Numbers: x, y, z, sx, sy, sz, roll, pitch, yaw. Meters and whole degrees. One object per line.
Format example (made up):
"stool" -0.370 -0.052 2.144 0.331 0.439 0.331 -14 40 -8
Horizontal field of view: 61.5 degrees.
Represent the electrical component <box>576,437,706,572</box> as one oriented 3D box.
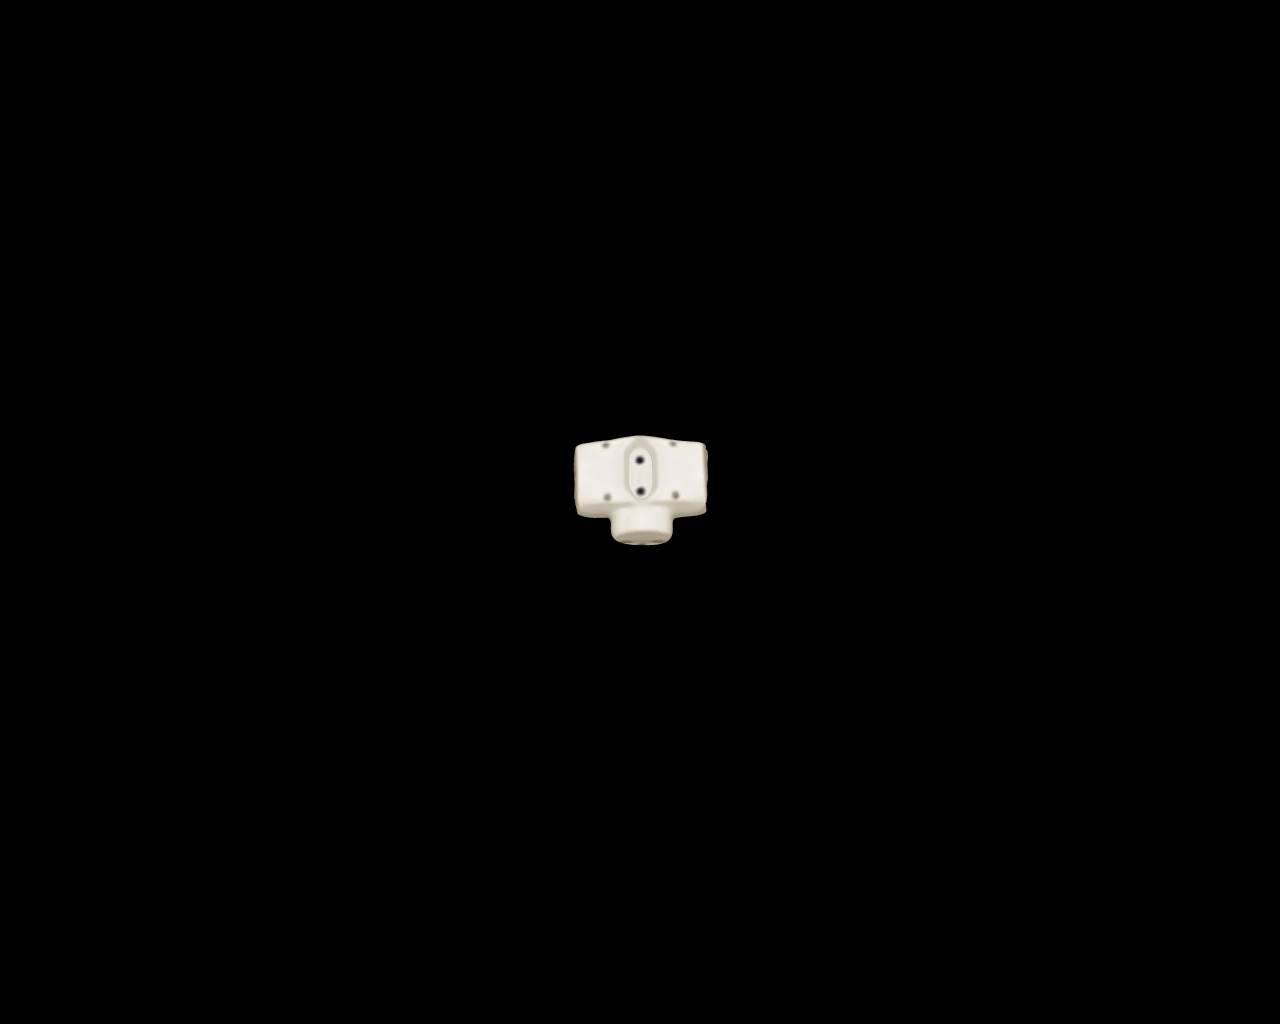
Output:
"electrical component" 0.001 -0.003 0.650 0.077 0.079 0.043 0 -13 0
